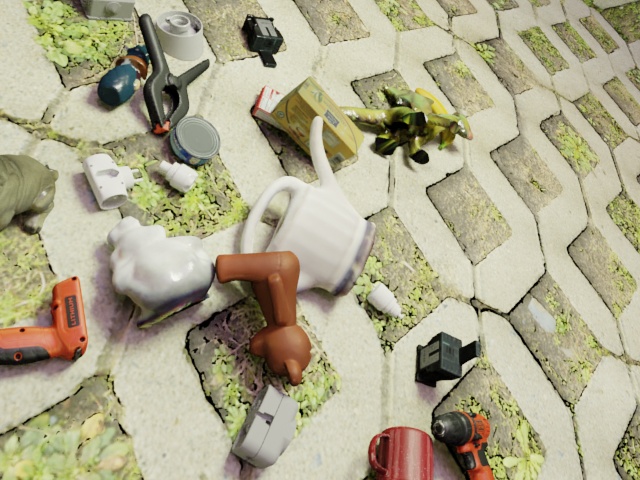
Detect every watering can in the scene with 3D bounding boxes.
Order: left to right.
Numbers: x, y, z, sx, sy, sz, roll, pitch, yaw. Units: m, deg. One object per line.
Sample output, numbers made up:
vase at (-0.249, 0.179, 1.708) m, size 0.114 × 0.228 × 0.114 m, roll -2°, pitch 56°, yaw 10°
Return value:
watering can at (0.003, -0.046, 0.915) m, size 0.223 × 0.102 × 0.353 m, roll 30°, pitch 67°, yaw -9°

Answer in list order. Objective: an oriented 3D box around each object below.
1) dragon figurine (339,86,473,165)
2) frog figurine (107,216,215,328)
dragon figurine at (0.195, -0.305, 1.250) m, size 0.410 × 0.119 × 0.248 m, roll 16°, pitch 35°, yaw -8°
frog figurine at (-0.231, 0.030, 0.737) m, size 0.138 × 0.121 × 0.160 m, roll -26°, pitch 87°, yaw -21°
